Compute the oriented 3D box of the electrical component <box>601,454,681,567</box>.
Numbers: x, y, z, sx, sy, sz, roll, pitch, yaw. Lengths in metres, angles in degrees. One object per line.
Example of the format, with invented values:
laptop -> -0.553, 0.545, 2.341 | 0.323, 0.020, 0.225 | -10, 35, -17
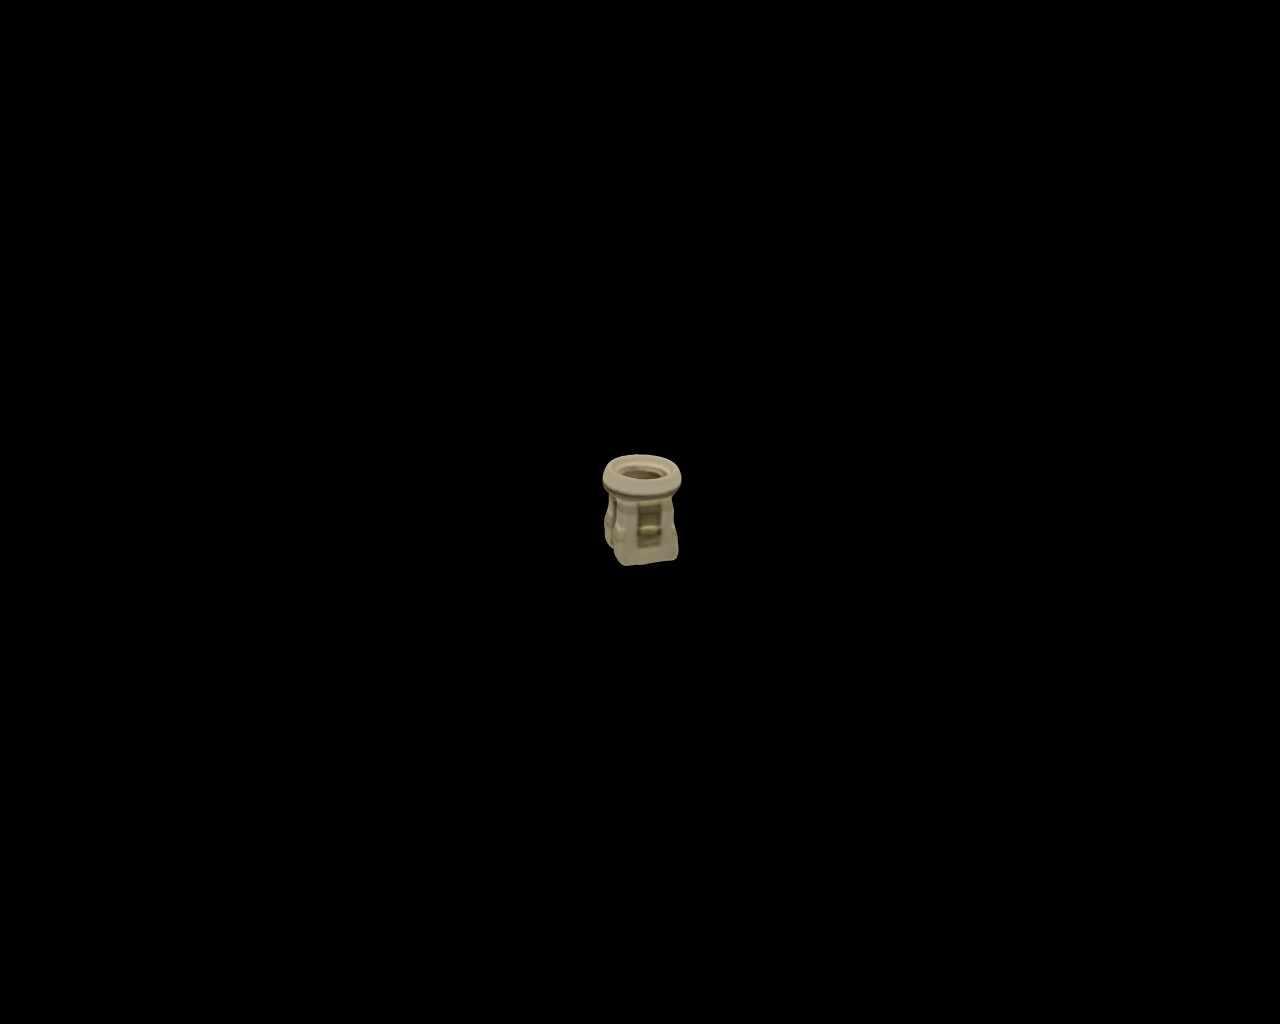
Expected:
electrical component -> 0.001, -0.003, 0.650 | 0.048, 0.055, 0.066 | -6, 23, -14
